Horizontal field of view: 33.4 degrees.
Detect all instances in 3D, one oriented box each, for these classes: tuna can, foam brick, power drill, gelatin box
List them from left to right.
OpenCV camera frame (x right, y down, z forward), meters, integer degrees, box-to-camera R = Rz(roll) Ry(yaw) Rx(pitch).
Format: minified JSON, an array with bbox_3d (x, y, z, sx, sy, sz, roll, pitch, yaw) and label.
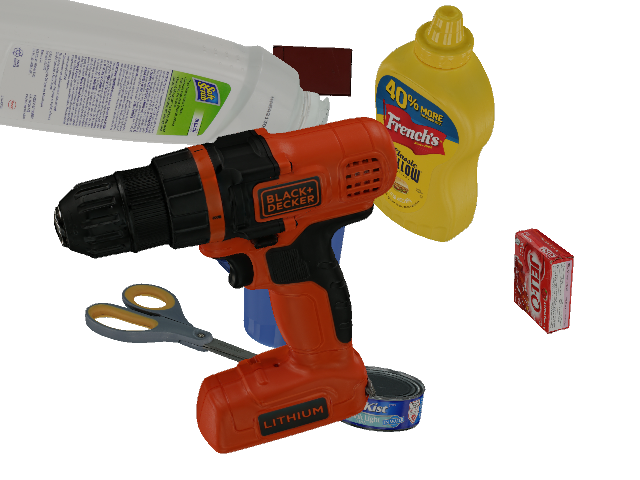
[{"bbox_3d":[-0.043,0.030,0.598,0.184,0.188,0.057,-13,35,-13],"label":"power drill"},{"bbox_3d":[-0.009,-0.182,1.149,0.078,0.051,0.053,0,11,-13],"label":"foam brick"},{"bbox_3d":[0.051,0.144,0.972,0.086,0.034,0.086,6,11,-1],"label":"tuna can"},{"bbox_3d":[0.233,0.042,1.125,0.030,0.089,0.073,-13,29,-16],"label":"gelatin box"}]

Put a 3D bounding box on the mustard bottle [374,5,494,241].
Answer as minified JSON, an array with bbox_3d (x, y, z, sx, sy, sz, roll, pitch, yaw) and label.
[{"bbox_3d":[0.082,-0.091,0.792,0.058,0.192,0.096,-34,59,-29],"label":"mustard bottle"}]

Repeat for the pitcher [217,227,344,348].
[{"bbox_3d":[-0.044,0.005,1.299,0.149,0.243,0.144,18,25,28],"label":"pitcher"}]

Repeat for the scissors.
[{"bbox_3d":[-0.110,0.078,0.964,0.202,0.016,0.096,11,28,5],"label":"scissors"}]

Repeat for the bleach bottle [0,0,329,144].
[{"bbox_3d":[-0.119,-0.109,0.771,0.250,0.068,0.103,10,-45,-14],"label":"bleach bottle"}]
